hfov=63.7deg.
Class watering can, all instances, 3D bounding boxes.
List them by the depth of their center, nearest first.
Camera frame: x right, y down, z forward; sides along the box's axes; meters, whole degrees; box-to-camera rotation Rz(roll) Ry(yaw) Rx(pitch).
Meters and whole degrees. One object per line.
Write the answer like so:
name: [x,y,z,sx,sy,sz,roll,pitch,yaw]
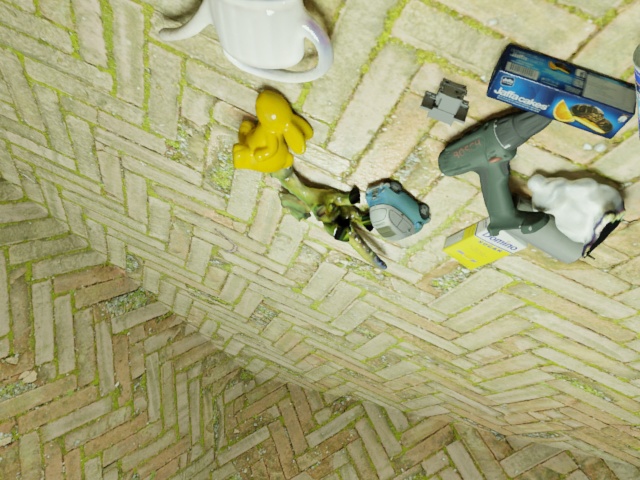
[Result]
watering can: [-0.140,-0.370,0.855,0.348,0.106,0.219,19,149,11]

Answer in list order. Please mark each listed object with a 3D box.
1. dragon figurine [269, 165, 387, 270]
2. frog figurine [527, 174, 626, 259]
dragon figurine: [0.004,-0.065,1.295,0.244,0.124,0.402,21,154,44]
frog figurine: [0.461,-0.067,0.942,0.162,0.123,0.135,50,175,32]
